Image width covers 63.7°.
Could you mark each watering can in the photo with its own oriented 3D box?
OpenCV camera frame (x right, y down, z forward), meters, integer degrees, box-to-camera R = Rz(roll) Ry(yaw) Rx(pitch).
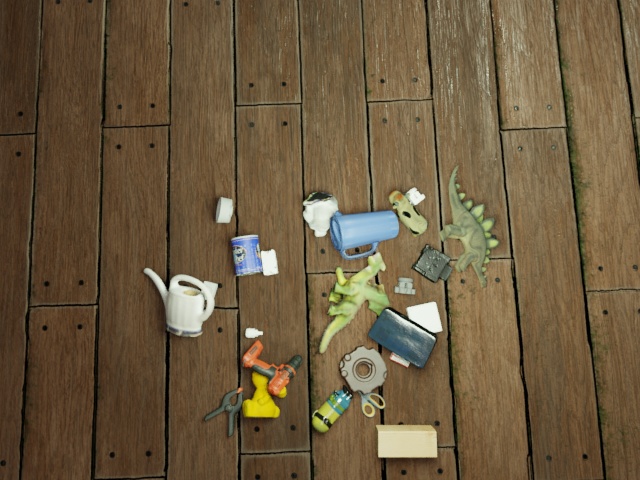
[{"bbox_3d":[-0.532,0.231,1.915,0.349,0.104,0.223,13,99,28],"label":"watering can"}]

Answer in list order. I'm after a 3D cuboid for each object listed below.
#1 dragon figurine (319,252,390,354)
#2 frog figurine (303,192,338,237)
[{"bbox_3d":[0.148,0.239,1.925,0.242,0.122,0.410,12,91,-6],"label":"dragon figurine"},{"bbox_3d":[0.006,-0.100,1.981,0.138,0.125,0.156,-19,119,-10],"label":"frog figurine"}]
